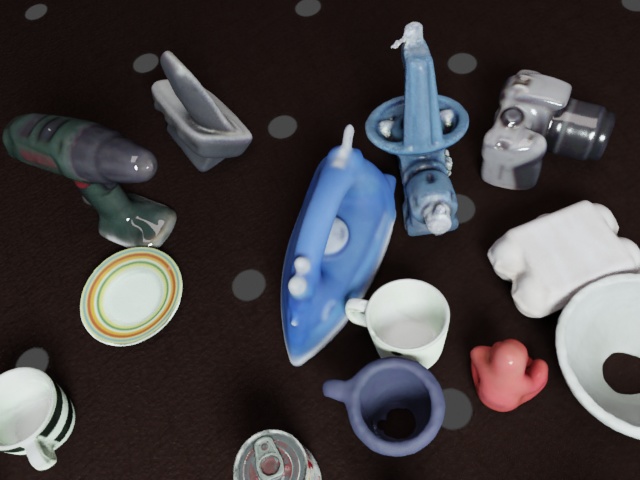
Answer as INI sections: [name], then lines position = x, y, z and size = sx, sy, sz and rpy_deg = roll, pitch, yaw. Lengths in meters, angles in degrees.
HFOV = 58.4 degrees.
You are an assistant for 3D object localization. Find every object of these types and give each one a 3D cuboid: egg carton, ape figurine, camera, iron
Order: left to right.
[iron]
position = 0.006, 0.002, 0.644
size = 0.118, 0.142, 0.258
rpy_deg = 13, 64, 15
[ape figurine]
position = 0.188, 0.129, 0.576
size = 0.077, 0.092, 0.076
rpy_deg = 32, 70, 23
[camera]
position = 0.281, -0.137, 0.703
size = 0.136, 0.101, 0.143
rpy_deg = 19, 66, 18
[egg carton]
position = 0.270, 0.021, 0.636
size = 0.150, 0.069, 0.107
rpy_deg = -22, 61, -4

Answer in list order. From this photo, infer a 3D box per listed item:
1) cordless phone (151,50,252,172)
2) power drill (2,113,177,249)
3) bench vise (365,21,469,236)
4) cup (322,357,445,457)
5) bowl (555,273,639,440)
[cordless phone]
position = -0.173, -0.194, 0.753
size = 0.094, 0.185, 0.147
rpy_deg = -39, 63, -13
[power drill]
position = -0.255, -0.069, 0.683
size = 0.229, 0.209, 0.076
rpy_deg = 20, 66, 18
[bench vise]
position = 0.127, -0.119, 0.648
size = 0.121, 0.220, 0.207
rpy_deg = -25, 61, -5
[cup]
position = 0.062, 0.170, 0.571
size = 0.117, 0.095, 0.092
rpy_deg = 10, 64, 14
[bowl]
position = 0.315, 0.122, 0.571
size = 0.167, 0.075, 0.167
rpy_deg = -4, 61, 7
